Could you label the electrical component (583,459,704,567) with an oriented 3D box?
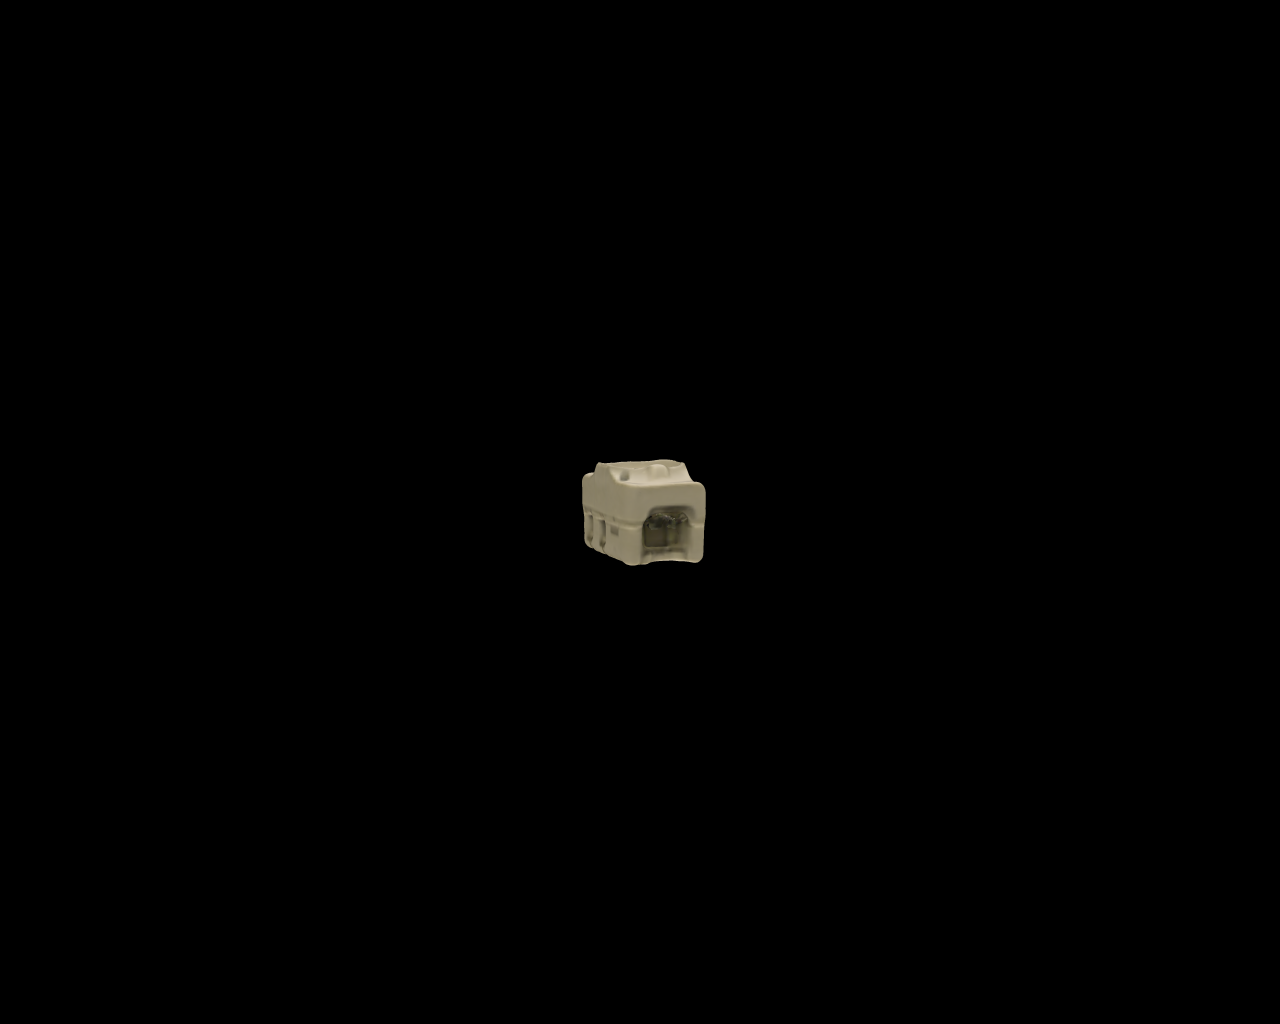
[{"bbox_3d":[0.001,-0.003,0.650,0.050,0.055,0.089,-3,8,-19],"label":"electrical component"}]
